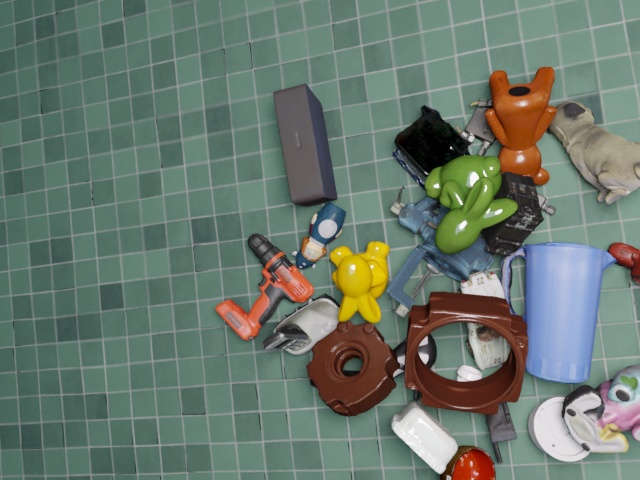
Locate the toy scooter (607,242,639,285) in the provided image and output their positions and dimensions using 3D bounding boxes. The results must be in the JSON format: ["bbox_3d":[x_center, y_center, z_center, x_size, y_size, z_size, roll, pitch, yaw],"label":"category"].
[{"bbox_3d":[0.596,0.055,0.922,0.184,0.135,0.075,29,93,13],"label":"toy scooter"}]

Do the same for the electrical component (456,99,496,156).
[{"bbox_3d":[0.316,-0.224,1.053,0.078,0.045,0.102,36,96,15],"label":"electrical component"}]

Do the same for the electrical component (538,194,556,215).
[{"bbox_3d":[0.400,-0.062,1.034,0.094,0.021,0.063,31,95,18],"label":"electrical component"}]

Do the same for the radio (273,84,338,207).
[{"bbox_3d":[-0.026,-0.185,1.093,0.073,0.131,0.229,-10,85,14],"label":"radio"}]

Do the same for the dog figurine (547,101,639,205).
[{"bbox_3d":[0.490,-0.171,0.947,0.121,0.172,0.190,-40,86,-2],"label":"dog figurine"}]

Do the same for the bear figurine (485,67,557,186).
[{"bbox_3d":[0.375,-0.202,1.001,0.120,0.195,0.132,0,46,22],"label":"bear figurine"}]

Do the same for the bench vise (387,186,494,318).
[{"bbox_3d":[0.199,0.031,1.027,0.224,0.129,0.240,35,84,5],"label":"bench vise"}]

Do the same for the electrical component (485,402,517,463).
[{"bbox_3d":[0.338,0.350,1.003,0.048,0.074,0.119,-16,79,13],"label":"electrical component"}]

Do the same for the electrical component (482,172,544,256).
[{"bbox_3d":[0.340,-0.055,0.974,0.058,0.114,0.134,12,48,-10],"label":"electrical component"}]

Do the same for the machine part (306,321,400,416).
[{"bbox_3d":[0.061,0.240,1.023,0.179,0.056,0.179,-14,51,18],"label":"machine part"}]

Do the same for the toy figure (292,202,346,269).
[{"bbox_3d":[-0.004,-0.004,1.115,0.064,0.057,0.154,32,95,15],"label":"toy figure"}]

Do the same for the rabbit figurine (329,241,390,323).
[{"bbox_3d":[0.067,0.078,1.036,0.122,0.173,0.162,3,83,11],"label":"rabbit figurine"}]

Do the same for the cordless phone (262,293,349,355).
[{"bbox_3d":[-0.033,0.166,1.050,0.146,0.184,0.089,-33,75,11],"label":"cordless phone"}]

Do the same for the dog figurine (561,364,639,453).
[{"bbox_3d":[0.540,0.260,0.921,0.108,0.219,0.191,60,140,13],"label":"dog figurine"}]

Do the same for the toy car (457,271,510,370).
[{"bbox_3d":[0.307,0.150,0.996,0.073,0.056,0.201,-16,113,-2],"label":"toy car"}]

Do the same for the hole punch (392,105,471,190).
[{"bbox_3d":[0.215,-0.176,1.064,0.116,0.092,0.142,-37,74,-10],"label":"hole punch"}]

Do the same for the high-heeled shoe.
[{"bbox_3d":[0.104,0.238,1.066,0.249,0.086,0.145,3,86,9],"label":"high-heeled shoe"}]

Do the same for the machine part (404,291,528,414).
[{"bbox_3d":[0.252,0.199,0.942,0.201,0.087,0.201,5,110,11],"label":"machine part"}]

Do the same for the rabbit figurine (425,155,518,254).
[{"bbox_3d":[0.261,-0.052,0.927,0.121,0.159,0.170,31,64,-21],"label":"rabbit figurine"}]
